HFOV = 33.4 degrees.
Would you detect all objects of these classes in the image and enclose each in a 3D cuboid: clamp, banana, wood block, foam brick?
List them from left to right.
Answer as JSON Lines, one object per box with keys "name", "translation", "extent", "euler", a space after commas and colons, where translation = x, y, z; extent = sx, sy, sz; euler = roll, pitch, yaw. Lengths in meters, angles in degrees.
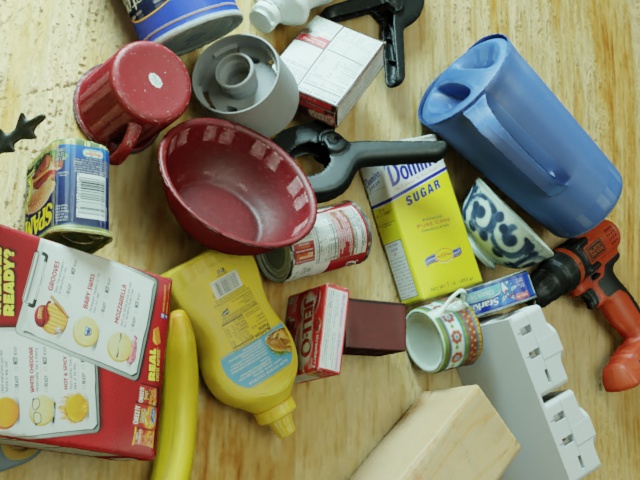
{"name": "banana", "translation": [-0.129, 0.164, 0.956], "extent": [0.037, 0.070, 0.198], "euler": [5, 75, -2]}
{"name": "clamp", "translation": [0.022, -0.092, 1.113], "extent": [0.165, 0.036, 0.209], "euler": [37, 59, 15]}
{"name": "foam brick", "translation": [0.043, 0.091, 1.098], "extent": [0.078, 0.053, 0.051], "euler": [7, 74, -31]}
{"name": "clamp", "translation": [0.067, -0.268, 1.218], "extent": [0.120, 0.039, 0.171], "euler": [35, 56, -27]}
{"name": "wood block", "translation": [0.098, 0.249, 1.069], "extent": [0.205, 0.091, 0.090], "euler": [-43, 103, -34]}

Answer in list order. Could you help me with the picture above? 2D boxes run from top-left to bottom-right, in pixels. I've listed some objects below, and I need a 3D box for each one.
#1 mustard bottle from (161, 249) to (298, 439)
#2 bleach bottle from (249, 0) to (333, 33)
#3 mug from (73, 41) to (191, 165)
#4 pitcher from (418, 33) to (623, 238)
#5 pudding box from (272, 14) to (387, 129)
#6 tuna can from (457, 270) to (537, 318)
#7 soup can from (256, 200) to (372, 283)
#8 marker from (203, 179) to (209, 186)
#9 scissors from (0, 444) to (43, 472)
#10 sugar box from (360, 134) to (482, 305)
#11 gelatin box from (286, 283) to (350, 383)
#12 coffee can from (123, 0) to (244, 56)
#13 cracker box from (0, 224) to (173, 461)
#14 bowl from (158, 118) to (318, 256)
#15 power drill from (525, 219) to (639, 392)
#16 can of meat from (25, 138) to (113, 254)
{"name": "mustard bottle", "translation": [-0.074, 0.101, 1.014], "extent": [0.096, 0.058, 0.191], "euler": [-29, 94, -37]}
{"name": "bleach bottle", "translation": [0.010, -0.307, 1.169], "extent": [0.102, 0.068, 0.250], "euler": [36, 60, 2]}
{"name": "mug", "translation": [-0.175, -0.124, 0.992], "extent": [0.093, 0.082, 0.117], "euler": [26, 64, -26]}
{"name": "pitcher", "translation": [0.239, -0.107, 1.231], "extent": [0.242, 0.145, 0.149], "euler": [40, 65, -22]}
{"name": "pudding box", "translation": [0.006, -0.179, 1.127], "extent": [0.090, 0.039, 0.113], "euler": [26, 60, 16]}
{"name": "tuna can", "translation": [0.195, 0.062, 1.186], "extent": [0.085, 0.086, 0.034], "euler": [-15, 84, -35]}
{"name": "soup can", "translation": [-0.007, 0.001, 1.079], "extent": [0.102, 0.069, 0.068], "euler": [-13, 85, -35]}
{"name": "marker", "translation": [-0.117, -0.056, 1.051], "extent": [0.020, 0.020, 0.121], "euler": [2, 76, -33]}
{"name": "scissors", "translation": [-0.278, 0.207, 0.876], "extent": [0.096, 0.016, 0.201], "euler": [18, 68, -29]}
{"name": "sugar box", "translation": [0.110, -0.024, 1.177], "extent": [0.093, 0.048, 0.176], "euler": [-15, 87, -35]}
{"name": "gelatin box", "translation": [-0.006, 0.092, 1.052], "extent": [0.030, 0.073, 0.089], "euler": [17, 69, -28]}
{"name": "coffee can", "translation": [-0.148, -0.259, 1.033], "extent": [0.102, 0.103, 0.140], "euler": [-24, 91, -36]}
{"name": "cracker box", "translation": [-0.228, 0.088, 0.879], "extent": [0.213, 0.072, 0.164], "euler": [21, 65, -44]}
{"name": "bowl", "translation": [-0.085, -0.039, 0.999], "extent": [0.162, 0.055, 0.162], "euler": [20, 40, -18]}
{"name": "power drill", "translation": [0.336, 0.086, 1.290], "extent": [0.184, 0.057, 0.187], "euler": [-33, 97, -35]}
{"name": "can of meat", "translation": [-0.220, -0.033, 0.927], "extent": [0.057, 0.102, 0.084], "euler": [8, 71, -32]}
